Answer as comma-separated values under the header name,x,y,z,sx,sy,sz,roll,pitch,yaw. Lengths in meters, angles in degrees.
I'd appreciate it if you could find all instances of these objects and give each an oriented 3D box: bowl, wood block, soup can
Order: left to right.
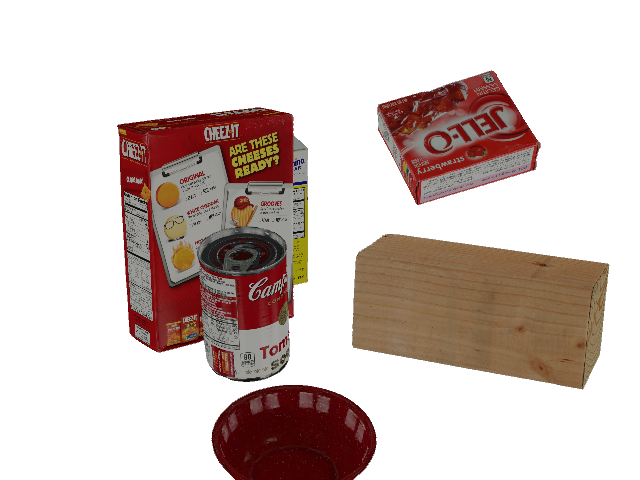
name,x,y,z,sx,sy,sz,roll,pitch,yaw
soup can,-0.058,0.050,0.826,0.068,0.102,0.068,-1,30,0
bowl,-0.026,0.213,1.057,0.162,0.055,0.162,1,30,-1
wood block,0.140,0.058,0.946,0.206,0.090,0.090,8,16,22

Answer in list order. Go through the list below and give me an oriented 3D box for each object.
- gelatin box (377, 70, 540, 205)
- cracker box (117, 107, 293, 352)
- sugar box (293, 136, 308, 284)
name,x,y,z,sx,sy,sz,roll,pitch,yaw
gelatin box,0.092,-0.070,0.718,0.089,0.073,0.030,-17,-35,-8
cracker box,-0.109,-0.015,1.046,0.163,0.214,0.072,-12,19,-36
sugar box,-0.048,-0.042,1.293,0.048,0.176,0.093,-11,26,-18
